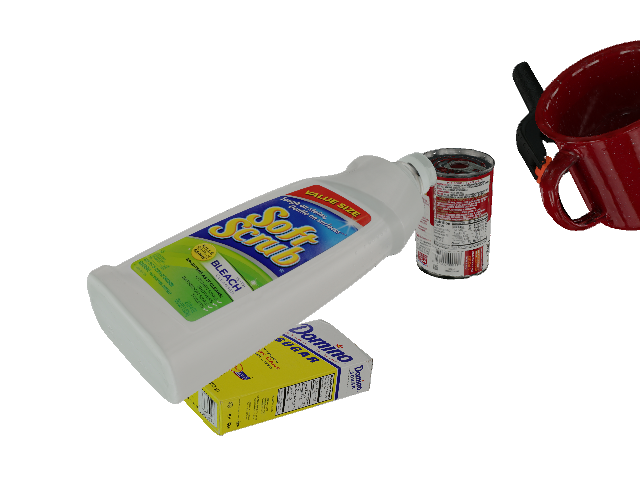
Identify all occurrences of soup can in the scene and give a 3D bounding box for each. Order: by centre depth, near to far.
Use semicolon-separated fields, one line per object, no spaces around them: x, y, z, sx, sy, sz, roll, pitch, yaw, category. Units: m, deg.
0.120;-0.024;0.958;0.068;0.102;0.068;-1;24;0;soup can

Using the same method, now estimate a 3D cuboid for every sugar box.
-0.046;0.130;1.046;0.175;0.048;0.093;-15;32;-32;sugar box

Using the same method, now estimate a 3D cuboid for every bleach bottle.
-0.026;0.004;0.728;0.250;0.068;0.103;-33;56;-25;bleach bottle

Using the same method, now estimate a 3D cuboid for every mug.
0.180;-0.052;0.643;0.117;0.081;0.093;-43;33;-14;mug

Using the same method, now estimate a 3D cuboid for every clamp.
0.247;-0.131;1.157;0.120;0.039;0.171;19;49;18;clamp
